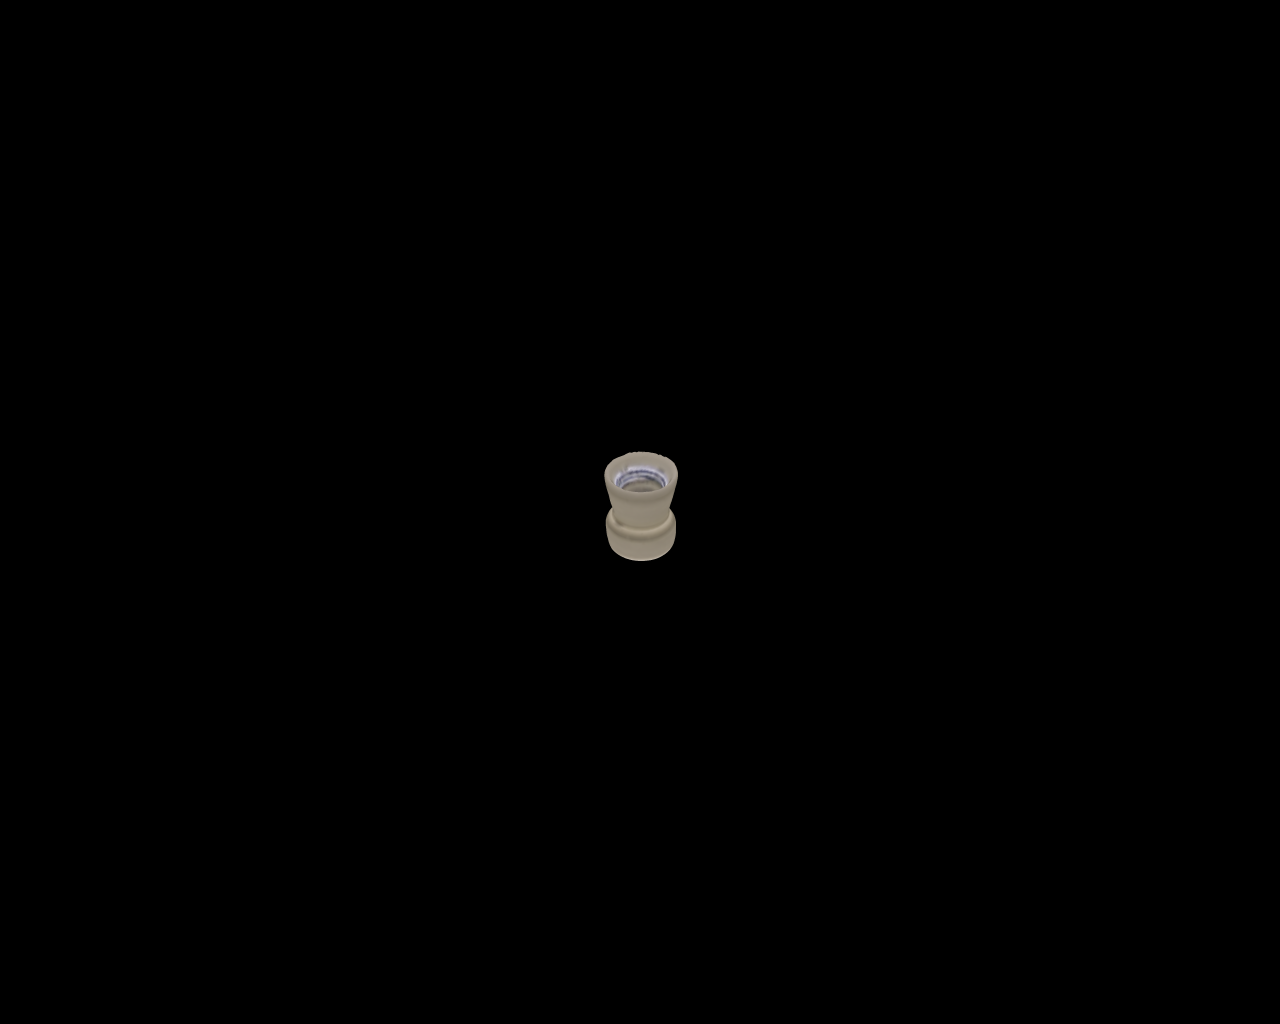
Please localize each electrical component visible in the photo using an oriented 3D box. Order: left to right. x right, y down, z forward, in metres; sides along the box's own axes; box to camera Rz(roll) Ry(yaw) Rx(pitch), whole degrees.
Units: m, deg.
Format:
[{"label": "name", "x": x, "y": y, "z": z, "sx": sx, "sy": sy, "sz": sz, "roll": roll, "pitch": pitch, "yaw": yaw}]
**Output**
[{"label": "electrical component", "x": 0.001, "y": -0.003, "z": 0.650, "sx": 0.045, "sy": 0.055, "sz": 0.045, "roll": 0, "pitch": 38, "yaw": 0}]
